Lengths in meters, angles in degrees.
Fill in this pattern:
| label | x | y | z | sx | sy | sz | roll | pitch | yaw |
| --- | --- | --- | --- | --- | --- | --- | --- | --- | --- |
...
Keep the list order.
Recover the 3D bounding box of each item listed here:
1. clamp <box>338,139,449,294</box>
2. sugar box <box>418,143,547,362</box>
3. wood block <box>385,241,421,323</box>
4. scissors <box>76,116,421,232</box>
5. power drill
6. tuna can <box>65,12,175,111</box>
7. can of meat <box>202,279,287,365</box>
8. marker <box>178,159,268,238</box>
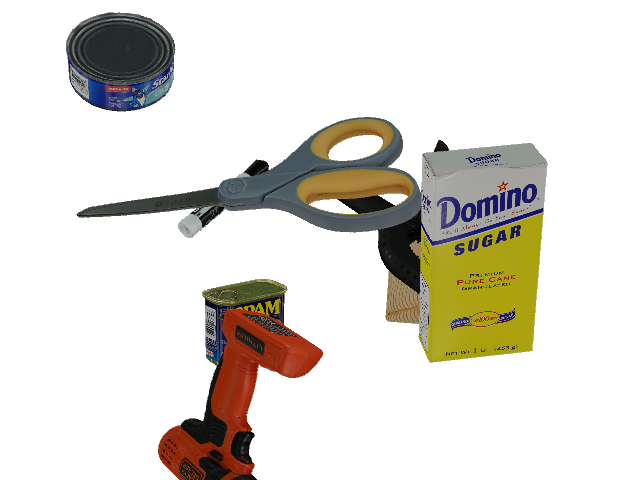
| label | x | y | z | sx | sy | sz | roll | pitch | yaw |
| --- | --- | --- | --- | --- | --- | --- | --- | --- | --- |
| clamp | 0.084 | -0.019 | 1.110 | 0.164 | 0.210 | 0.036 | -6 | -36 | -15 |
| sugar box | 0.130 | 0.012 | 0.868 | 0.093 | 0.176 | 0.048 | -6 | 31 | -7 |
| wood block | 0.148 | 0.038 | 1.592 | 0.091 | 0.090 | 0.206 | 4 | 24 | 4 |
| scissors | -0.037 | -0.041 | 0.633 | 0.202 | 0.096 | 0.016 | 5 | -43 | 16 |
| power drill | -0.067 | 0.172 | 0.996 | 0.185 | 0.188 | 0.057 | 29 | 10 | 41 |
| tuna can | -0.160 | -0.144 | 0.860 | 0.086 | 0.086 | 0.034 | 0 | -40 | -9 |
| can of meat | -0.090 | 0.099 | 1.282 | 0.101 | 0.084 | 0.058 | -10 | 19 | -37 |
| marker | -0.093 | -0.043 | 1.052 | 0.020 | 0.020 | 0.121 | 0 | 35 | 48 |
